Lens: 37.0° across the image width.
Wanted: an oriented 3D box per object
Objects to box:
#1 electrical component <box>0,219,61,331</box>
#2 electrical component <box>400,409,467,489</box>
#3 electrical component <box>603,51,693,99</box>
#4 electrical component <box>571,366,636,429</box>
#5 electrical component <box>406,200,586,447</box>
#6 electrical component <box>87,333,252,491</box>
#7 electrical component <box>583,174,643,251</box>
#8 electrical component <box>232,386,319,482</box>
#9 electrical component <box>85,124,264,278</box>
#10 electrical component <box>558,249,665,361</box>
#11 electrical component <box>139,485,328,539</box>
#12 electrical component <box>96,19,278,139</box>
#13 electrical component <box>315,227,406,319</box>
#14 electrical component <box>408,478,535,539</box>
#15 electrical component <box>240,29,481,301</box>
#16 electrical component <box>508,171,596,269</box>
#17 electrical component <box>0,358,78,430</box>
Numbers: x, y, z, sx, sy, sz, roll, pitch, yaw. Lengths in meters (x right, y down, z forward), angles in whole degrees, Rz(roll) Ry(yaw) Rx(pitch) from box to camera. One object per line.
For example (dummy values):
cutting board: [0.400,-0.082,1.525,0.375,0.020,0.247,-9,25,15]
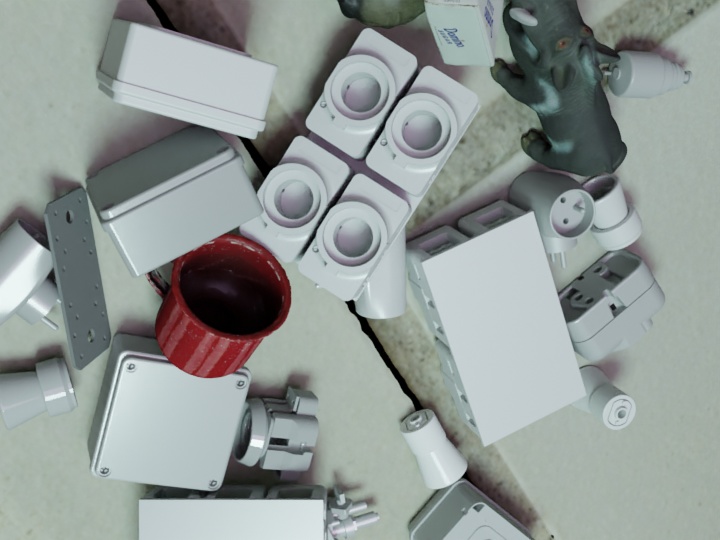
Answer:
electrical component: [-0.254,0.015,0.816,0.079,0.043,0.077,42,90,-25]
electrical component: [0.064,0.159,0.975,0.044,0.044,0.065,-32,109,-8]
electrical component: [0.254,-0.170,0.939,0.078,0.040,0.040,-1,107,-19]
electrical component: [0.228,0.122,1.006,0.044,0.065,0.044,-6,108,-18]
electrical component: [0.117,0.045,0.947,0.105,0.060,0.186,-25,113,-11]
electrical component: [-0.156,0.116,0.875,0.109,0.056,0.108,12,102,-22]
electrical component: [0.223,-0.051,0.963,0.045,0.045,0.055,-38,115,-5]
electrical component: [-0.074,0.138,0.911,0.057,0.058,0.078,10,103,-25]
electrical component: [-0.140,-0.055,0.799,0.109,0.109,0.056,-28,116,-9]
electrical component: [0.227,0.035,0.986,0.095,0.054,0.059,-40,115,-4]
electrical component: [-0.103,0.228,0.897,0.150,0.062,0.089,0,91,1]
electrical component: [-0.127,-0.140,0.777,0.109,0.109,0.056,13,99,-22]
electrical component: [0.000,0.000,0.901,0.079,0.043,0.077,-7,109,-17]
electrical component: [0.110,0.257,1.011,0.113,0.057,0.078,41,90,-25]
electrical component: [0.000,-0.080,0.842,0.105,0.060,0.186,33,94,4]
electrical component: [0.167,-0.040,0.929,0.043,0.077,0.079,-17,111,-14]
electrical component: [-0.253,0.096,0.841,0.055,0.045,0.045,-16,111,-15]
